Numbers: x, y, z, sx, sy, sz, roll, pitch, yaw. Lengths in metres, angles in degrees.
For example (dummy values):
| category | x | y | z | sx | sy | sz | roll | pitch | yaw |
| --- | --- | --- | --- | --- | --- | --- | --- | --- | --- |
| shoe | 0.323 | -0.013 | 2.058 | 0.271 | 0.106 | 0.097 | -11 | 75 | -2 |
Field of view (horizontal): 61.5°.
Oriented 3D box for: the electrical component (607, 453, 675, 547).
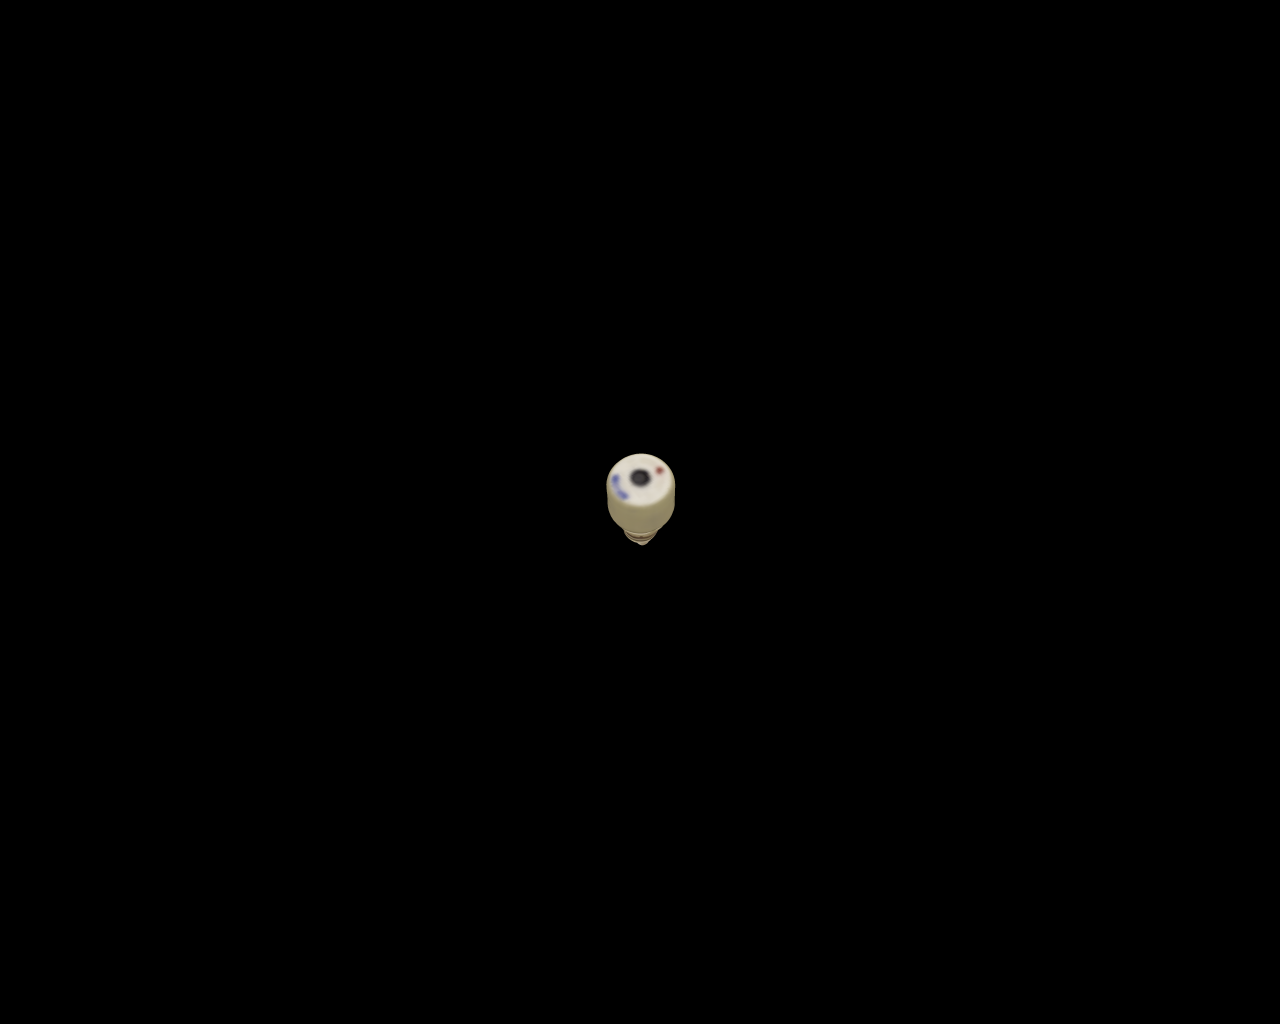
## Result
| category | x | y | z | sx | sy | sz | roll | pitch | yaw |
| --- | --- | --- | --- | --- | --- | --- | --- | --- | --- |
| electrical component | 0.001 | -0.003 | 0.650 | 0.040 | 0.040 | 0.078 | 0 | -31 | 0 |
